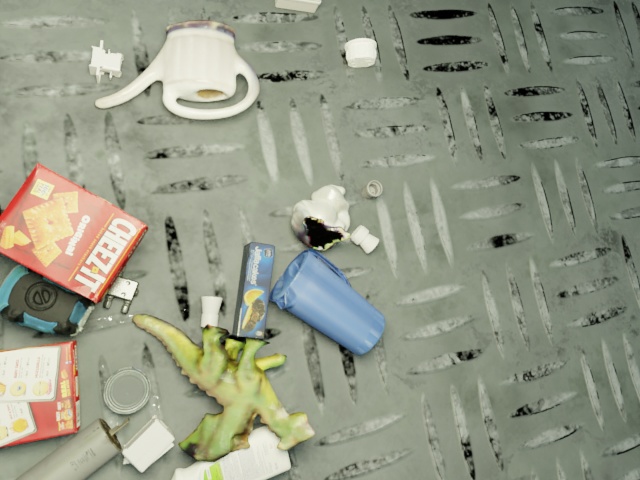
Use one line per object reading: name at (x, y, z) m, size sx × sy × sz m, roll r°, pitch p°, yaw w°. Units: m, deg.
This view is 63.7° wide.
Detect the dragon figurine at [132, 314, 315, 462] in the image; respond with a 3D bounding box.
dragon figurine at (-0.203, 0.304, 1.011) m, size 0.410 × 0.120 × 0.247 m, roll 13°, pitch 69°, yaw 1°

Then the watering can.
watering can at (-0.308, -0.374, 1.133) m, size 0.348 × 0.103 × 0.226 m, roll 0°, pitch 78°, yaw -9°

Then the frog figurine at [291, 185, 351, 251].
frog figurine at (0.004, -0.060, 1.186) m, size 0.137 × 0.120 × 0.163 m, roll 10°, pitch 41°, yaw -8°
